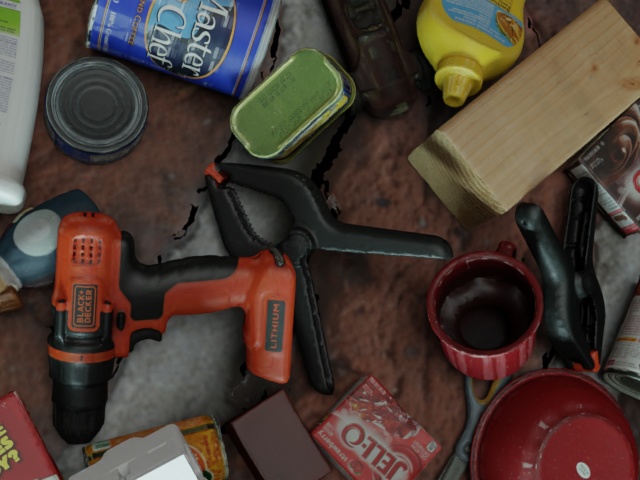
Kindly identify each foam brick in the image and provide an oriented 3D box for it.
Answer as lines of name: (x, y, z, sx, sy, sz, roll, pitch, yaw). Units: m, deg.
foam brick: (-0.035, 0.167, 0.859, 0.053, 0.051, 0.078, -30, 87, -15)

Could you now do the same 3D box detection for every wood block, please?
wood block: (0.190, -0.111, 0.944, 0.206, 0.091, 0.090, -39, 90, -17)

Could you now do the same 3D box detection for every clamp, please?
clamp: (0.223, 0.028, 0.935, 0.120, 0.039, 0.171, -29, 112, -39)
clamp: (-0.006, 0.001, 0.883, 0.165, 0.036, 0.210, -43, 84, 11)

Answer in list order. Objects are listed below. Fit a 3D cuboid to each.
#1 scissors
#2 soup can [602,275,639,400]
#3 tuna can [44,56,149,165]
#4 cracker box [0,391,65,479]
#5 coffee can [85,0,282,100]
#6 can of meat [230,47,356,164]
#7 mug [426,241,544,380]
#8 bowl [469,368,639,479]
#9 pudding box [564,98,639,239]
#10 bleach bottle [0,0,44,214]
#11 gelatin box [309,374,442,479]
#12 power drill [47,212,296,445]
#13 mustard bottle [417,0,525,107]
scissors: (0.145, 0.179, 0.916, 0.096, 0.016, 0.201, 20, 76, -8)
soup can: (0.298, 0.086, 0.942, 0.068, 0.069, 0.102, 28, 75, -6)
tuna can: (-0.186, -0.108, 0.887, 0.086, 0.034, 0.086, 3, 78, -13)
cracker box: (-0.249, 0.244, 0.785, 0.164, 0.072, 0.214, -27, 85, -17)
coffee can: (-0.111, -0.185, 0.884, 0.140, 0.103, 0.103, 18, 76, -9)
can of meat: (-0.022, -0.111, 0.881, 0.102, 0.084, 0.057, -42, 89, 8)
mug: (0.142, 0.057, 0.894, 0.093, 0.081, 0.117, 12, 67, 17)
bowl: (0.210, 0.189, 0.897, 0.162, 0.055, 0.162, 1, 86, -17)
pudding box: (0.294, -0.071, 0.987, 0.113, 0.039, 0.090, -42, 90, -17)
bleach bottle: (-0.264, -0.154, 0.865, 0.102, 0.068, 0.251, 12, 74, -11)
gelatin box: (0.045, 0.168, 0.887, 0.073, 0.030, 0.089, -43, 90, -17)
power drill: (-0.116, 0.073, 0.833, 0.187, 0.057, 0.184, 2, 103, -13)
mustard bottle: (0.135, -0.196, 0.942, 0.096, 0.058, 0.191, 24, 59, -14)
